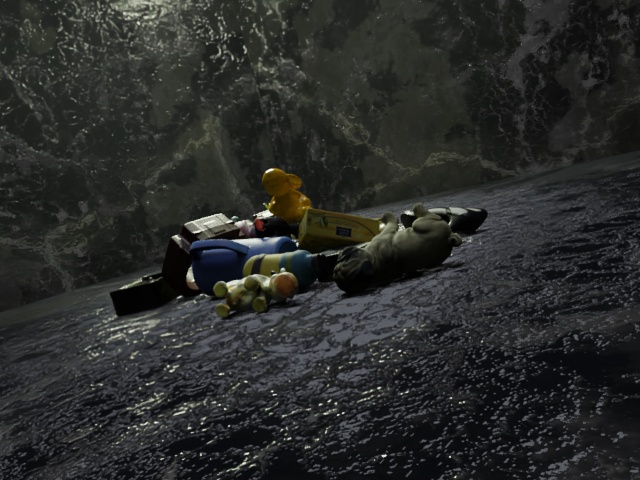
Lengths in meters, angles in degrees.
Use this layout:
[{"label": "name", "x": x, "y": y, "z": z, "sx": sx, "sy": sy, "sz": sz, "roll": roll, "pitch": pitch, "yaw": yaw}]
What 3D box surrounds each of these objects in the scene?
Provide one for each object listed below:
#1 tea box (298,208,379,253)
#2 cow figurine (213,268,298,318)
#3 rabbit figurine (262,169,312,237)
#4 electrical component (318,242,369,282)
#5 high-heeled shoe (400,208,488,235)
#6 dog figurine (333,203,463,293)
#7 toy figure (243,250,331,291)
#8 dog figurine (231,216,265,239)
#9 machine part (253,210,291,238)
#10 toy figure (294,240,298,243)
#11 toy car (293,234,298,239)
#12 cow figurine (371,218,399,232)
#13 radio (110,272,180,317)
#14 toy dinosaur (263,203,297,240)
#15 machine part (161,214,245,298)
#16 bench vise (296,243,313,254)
[{"label": "tea box", "x": 0.041, "y": -0.011, "z": 1.221, "sx": 0.170, "sy": 0.068, "sz": 0.098, "roll": 10, "pitch": -27, "yaw": -12}, {"label": "cow figurine", "x": -0.105, "y": 0.094, "z": 0.990, "sx": 0.167, "sy": 0.068, "sz": 0.098, "roll": -12, "pitch": 0, "yaw": 21}, {"label": "rabbit figurine", "x": -0.086, "y": -0.113, "z": 1.383, "sx": 0.122, "sy": 0.173, "sz": 0.162, "roll": -22, "pitch": 26, "yaw": 18}, {"label": "electrical component", "x": 0.053, "y": 0.045, "z": 1.127, "sx": 0.134, "sy": 0.058, "sz": 0.115, "roll": -11, "pitch": 4, "yaw": 40}, {"label": "high-heeled shoe", "x": 0.301, "y": -0.057, "z": 1.342, "sx": 0.145, "sy": 0.086, "sz": 0.249, "roll": -26, "pitch": 20, "yaw": -8}, {"label": "dog figurine", "x": 0.133, "y": 0.032, "z": 0.923, "sx": 0.172, "sy": 0.121, "sz": 0.190, "roll": -14, "pitch": 18, "yaw": 42}, {"label": "toy figure", "x": -0.070, "y": 0.062, "z": 1.084, "sx": 0.180, "sy": 0.089, "sz": 0.082, "roll": -17, "pitch": -35, "yaw": 23}, {"label": "dog figurine", "x": -0.212, "y": 0.014, "z": 1.540, "sx": 0.219, "sy": 0.191, "sz": 0.108, "roll": 21, "pitch": 7, "yaw": 33}, {"label": "machine part", "x": -0.146, "y": -0.006, "z": 1.631, "sx": 0.056, "sy": 0.179, "sz": 0.179, "roll": -21, "pitch": 7, "yaw": -27}, {"label": "toy figure", "x": -0.040, "y": 0.017, "z": 1.540, "sx": 0.154, "sy": 0.058, "sz": 0.064, "roll": -32, "pitch": -27, "yaw": 8}, {"label": "toy car", "x": 0.003, "y": -0.015, "z": 1.605, "sx": 0.202, "sy": 0.056, "sz": 0.073, "roll": 14, "pitch": -6, "yaw": -12}, {"label": "cow figurine", "x": 0.150, "y": -0.022, "z": 1.453, "sx": 0.127, "sy": 0.085, "sz": 0.195, "roll": -9, "pitch": 6, "yaw": -18}, {"label": "radio", "x": -0.458, "y": 0.137, "z": 1.453, "sx": 0.131, "sy": 0.073, "sz": 0.229, "roll": -13, "pitch": 4, "yaw": 7}, {"label": "toy dinosaur", "x": -0.147, "y": -0.051, "z": 1.993, "sx": 0.105, "sy": 0.198, "sz": 0.471, "roll": -17, "pitch": 3, "yaw": 3}, {"label": "machine part", "x": -0.305, "y": 0.039, "z": 1.403, "sx": 0.087, "sy": 0.201, "sz": 0.201, "roll": 38, "pitch": 35, "yaw": 23}, {"label": "bench vise", "x": 0.001, "y": 0.006, "z": 1.393, "sx": 0.224, "sy": 0.128, "sz": 0.240, "roll": -18, "pitch": 1, "yaw": -8}]
